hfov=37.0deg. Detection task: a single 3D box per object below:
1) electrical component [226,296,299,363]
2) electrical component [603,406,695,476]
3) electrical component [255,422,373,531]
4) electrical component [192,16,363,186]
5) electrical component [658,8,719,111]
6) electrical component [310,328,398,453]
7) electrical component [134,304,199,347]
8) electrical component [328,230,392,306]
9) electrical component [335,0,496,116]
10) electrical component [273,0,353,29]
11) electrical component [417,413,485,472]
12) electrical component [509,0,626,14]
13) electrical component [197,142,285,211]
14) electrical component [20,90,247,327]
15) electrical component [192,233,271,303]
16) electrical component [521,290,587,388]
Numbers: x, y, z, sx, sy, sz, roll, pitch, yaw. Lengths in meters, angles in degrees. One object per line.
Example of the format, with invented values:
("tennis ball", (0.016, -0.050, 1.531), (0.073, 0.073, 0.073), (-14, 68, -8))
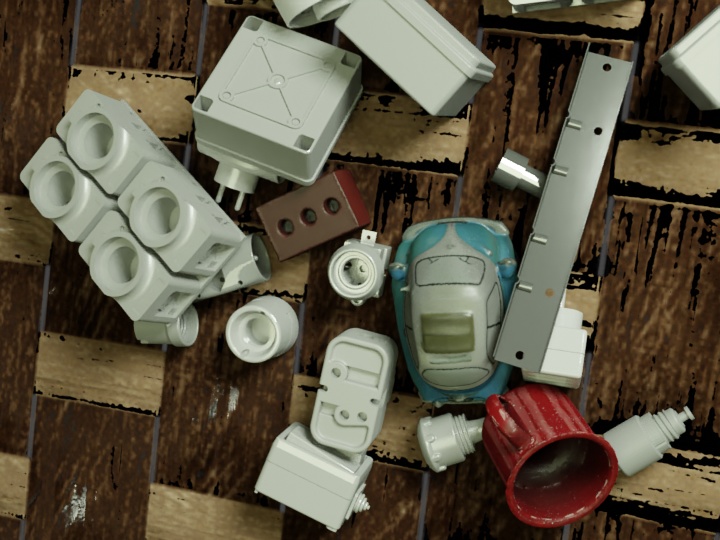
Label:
("electrical component", (-0.087, 0.053, 0.940), (0.055, 0.047, 0.055), (1, 96, 12))
("electrical component", (0.236, 0.136, 0.880), (0.078, 0.040, 0.040), (-34, 88, 14))
("electrical component", (-0.032, 0.177, 0.933), (0.096, 0.062, 0.061), (24, 101, 9))
("electrical component", (-0.067, -0.140, 0.887), (0.109, 0.056, 0.108), (22, 65, 9))
("electrical component", (0.285, -0.174, 0.803), (0.109, 0.109, 0.056), (-42, 89, 13))
("electrical component", (-0.003, 0.101, 0.920), (0.054, 0.059, 0.095), (14, 99, 11))
("electrical component", (-0.174, 0.049, 0.964), (0.046, 0.040, 0.040), (-2, 95, 18))
("electrical component", (0.000, 0.000, 0.911), (0.048, 0.055, 0.066), (13, 98, 11))
("electrical component", (0.047, -0.176, 0.856), (0.109, 0.109, 0.056), (44, 106, 5))
("electrical component", (-0.029, -0.238, 0.872), (0.099, 0.099, 0.064), (-22, 92, 14))
("electrical component", (0.082, 0.142, 0.914), (0.062, 0.048, 0.048), (-19, 91, 7))
("electrical component", (0.163, -0.305, 0.841), (0.105, 0.060, 0.186), (-4, 95, 13))
("electrical component", (-0.103, -0.091, 0.931), (0.077, 0.043, 0.079), (22, 100, 10))
("electrical component", (-0.200, -0.055, 0.921), (0.105, 0.060, 0.186), (-48, 68, 13))
("electrical component", (-0.127, -0.018, 0.944), (0.077, 0.043, 0.079), (-16, 91, 13))
("electrical component", (0.161, 0.052, 0.878), (0.047, 0.065, 0.076), (8, 78, 12))
